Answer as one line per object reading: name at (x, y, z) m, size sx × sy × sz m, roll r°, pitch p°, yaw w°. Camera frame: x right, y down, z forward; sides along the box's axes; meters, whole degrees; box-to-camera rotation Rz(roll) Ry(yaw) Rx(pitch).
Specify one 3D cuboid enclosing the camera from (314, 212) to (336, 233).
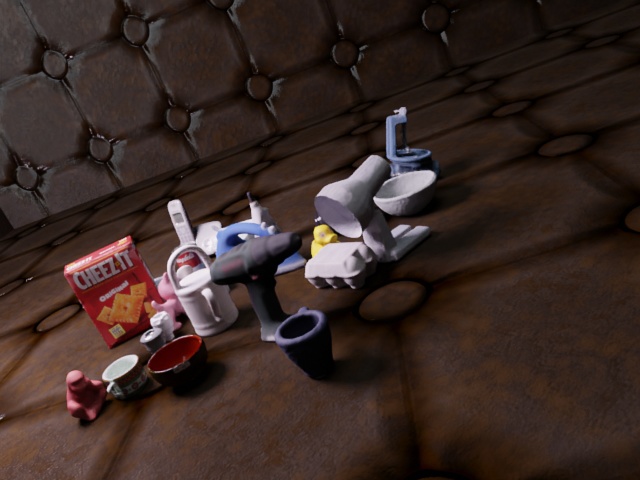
camera at (0.054, -0.076, 1.473) m, size 0.136 × 0.101 × 0.143 m, roll -19°, pitch 21°, yaw 9°

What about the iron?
iron at (-0.158, 0.012, 1.415) m, size 0.257 × 0.142 × 0.119 m, roll -8°, pitch 26°, yaw 34°

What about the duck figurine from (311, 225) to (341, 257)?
duck figurine at (0.012, 0.005, 1.340) m, size 0.078 × 0.086 × 0.104 m, roll -35°, pitch 24°, yaw -29°

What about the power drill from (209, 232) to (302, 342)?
power drill at (-0.095, 0.087, 1.077) m, size 0.228 × 0.209 × 0.076 m, roll -8°, pitch 26°, yaw 33°

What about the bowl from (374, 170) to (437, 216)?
bowl at (0.216, -0.106, 1.420) m, size 0.167 × 0.075 × 0.167 m, roll -19°, pitch 21°, yaw 8°

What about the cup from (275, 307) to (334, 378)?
cup at (-0.017, 0.172, 0.952) m, size 0.091 × 0.095 × 0.117 m, roll -19°, pitch 21°, yaw 8°

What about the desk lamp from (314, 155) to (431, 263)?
desk lamp at (0.108, -0.057, 1.216) m, size 0.204 × 0.214 × 0.117 m, roll -35°, pitch 24°, yaw -30°

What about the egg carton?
egg carton at (0.045, 0.054, 1.210) m, size 0.149 × 0.069 × 0.107 m, roll -4°, pitch 27°, yaw 39°

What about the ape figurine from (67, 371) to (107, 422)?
ape figurine at (-0.456, 0.293, 1.100) m, size 0.078 × 0.092 × 0.075 m, roll -36°, pitch 25°, yaw -32°

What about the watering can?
watering can at (-0.264, 0.101, 1.231) m, size 0.172 × 0.194 × 0.101 m, roll -2°, pitch 29°, yaw 42°

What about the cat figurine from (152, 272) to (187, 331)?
cat figurine at (-0.353, 0.135, 1.343) m, size 0.067 × 0.118 × 0.128 m, roll -12°, pitch 23°, yaw 24°

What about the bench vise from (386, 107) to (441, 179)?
bench vise at (0.202, -0.227, 1.523) m, size 0.208 × 0.220 × 0.121 m, roll -28°, pitch 22°, yaw -14°

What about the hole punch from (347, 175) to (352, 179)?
hole punch at (0.068, -0.131, 1.606) m, size 0.100 × 0.091 × 0.109 m, roll -2°, pitch 29°, yaw 42°

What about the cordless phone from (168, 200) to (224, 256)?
cordless phone at (-0.363, -0.038, 1.679) m, size 0.147 × 0.185 × 0.094 m, roll -14°, pitch 23°, yaw 20°

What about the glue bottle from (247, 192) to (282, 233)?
glue bottle at (-0.153, -0.050, 1.516) m, size 0.037 × 0.173 × 0.078 m, roll -2°, pitch 29°, yaw 41°
